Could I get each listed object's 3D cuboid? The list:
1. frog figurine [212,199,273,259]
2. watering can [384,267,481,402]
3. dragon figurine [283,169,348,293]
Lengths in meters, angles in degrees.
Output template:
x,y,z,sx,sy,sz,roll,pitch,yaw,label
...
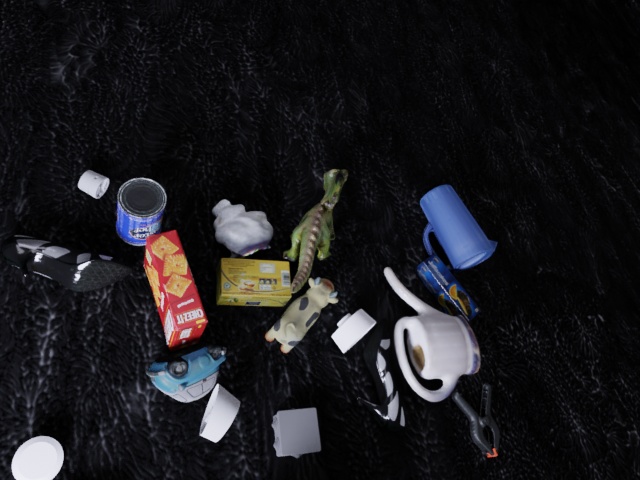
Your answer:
x,y,z,sx,sy,sz,roll,pitch,yaw,label
-0.195,-0.036,1.265,0.138,0.121,0.160,-24,85,-11,frog figurine
0.283,0.228,1.315,0.224,0.102,0.354,2,62,-23,watering can
0.004,-0.063,1.255,0.122,0.238,0.418,18,26,-4,dragon figurine
